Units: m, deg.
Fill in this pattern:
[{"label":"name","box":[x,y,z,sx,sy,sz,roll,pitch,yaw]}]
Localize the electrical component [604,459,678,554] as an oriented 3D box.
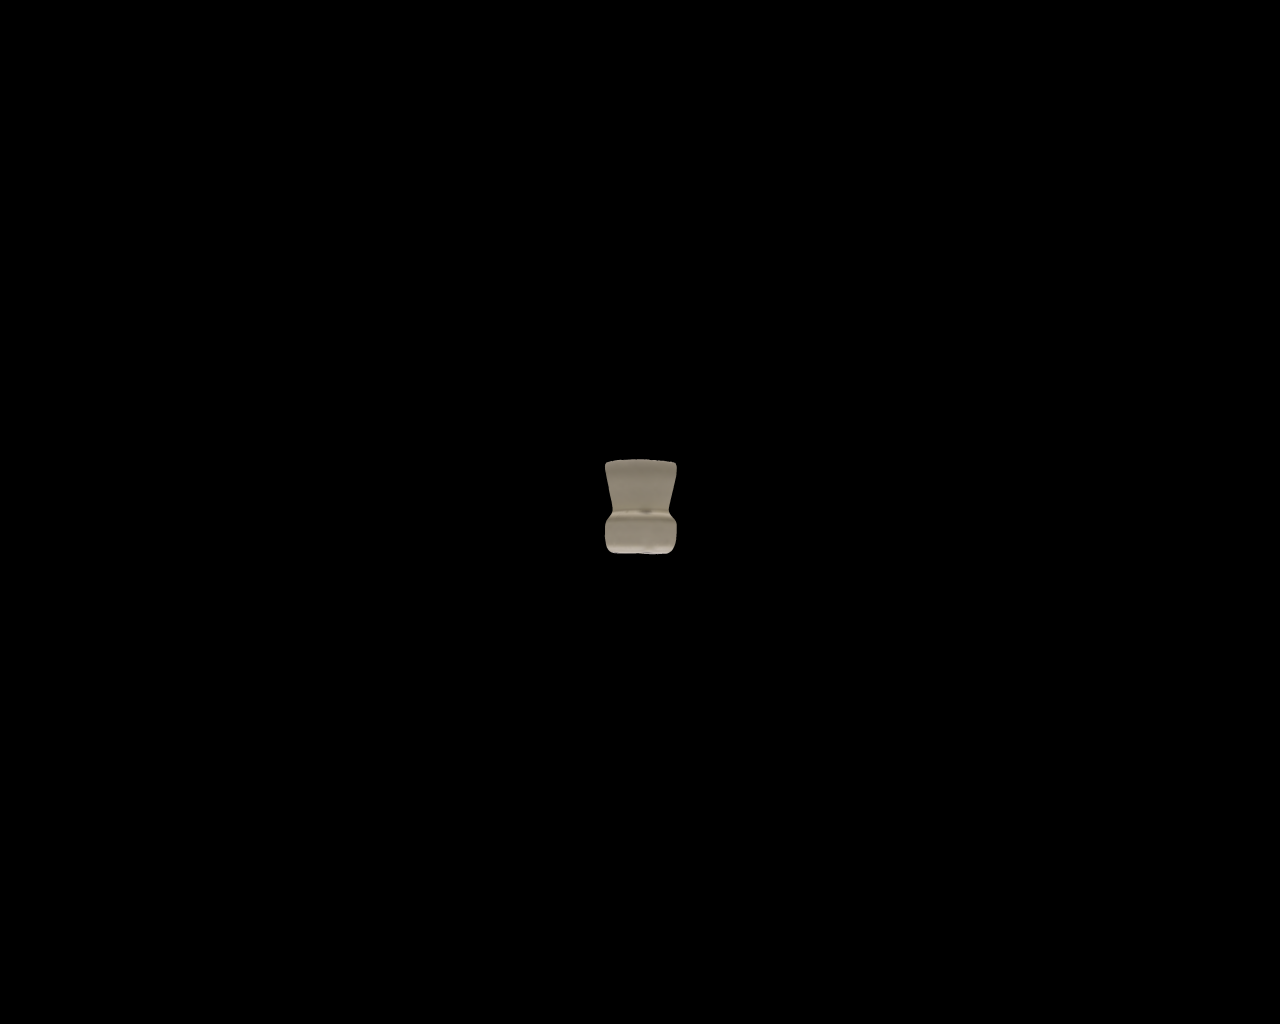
[{"label":"electrical component","box":[0.001,-0.003,0.650,0.045,0.055,0.045,0,-3,0]}]
